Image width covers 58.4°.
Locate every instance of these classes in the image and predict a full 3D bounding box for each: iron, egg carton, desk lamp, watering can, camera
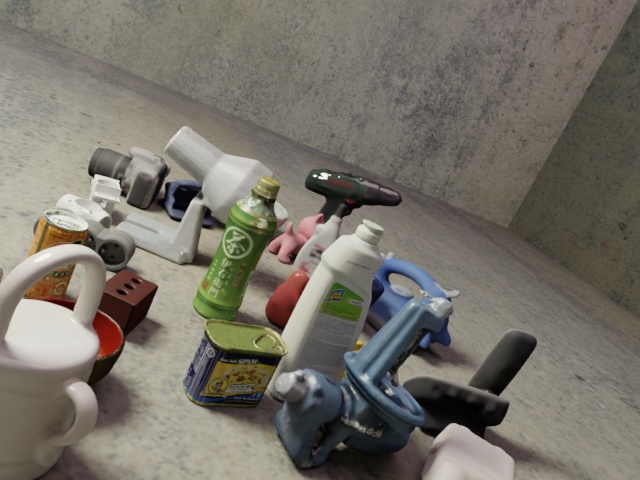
[{"bbox_3d":[0.153,0.100,1.122,0.119,0.141,0.257,7,24,-49],"label":"iron"},{"bbox_3d":[0.177,0.287,0.687,0.107,0.069,0.151,29,16,13],"label":"egg carton"},{"bbox_3d":[-0.209,-0.070,0.972,0.203,0.213,0.118,23,16,-9],"label":"desk lamp"},{"bbox_3d":[-0.237,0.085,0.459,0.173,0.194,0.101,26,15,3],"label":"watering can"},{"bbox_3d":[-0.382,-0.145,1.155,0.137,0.101,0.143,23,16,-11],"label":"camera"}]

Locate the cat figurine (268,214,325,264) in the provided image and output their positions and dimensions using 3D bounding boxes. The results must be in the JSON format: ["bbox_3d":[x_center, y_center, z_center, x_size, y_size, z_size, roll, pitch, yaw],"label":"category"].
[{"bbox_3d":[-0.035,-0.011,1.235,0.067,0.118,0.128,37,19,36],"label":"cat figurine"}]

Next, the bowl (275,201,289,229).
[{"bbox_3d":[-0.157,-0.056,1.271,0.167,0.075,0.167,24,16,-7],"label":"bowl"}]

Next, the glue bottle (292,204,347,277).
[{"bbox_3d":[0.011,0.004,1.152,0.078,0.173,0.037,24,15,-4],"label":"glue bottle"}]

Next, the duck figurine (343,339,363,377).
[{"bbox_3d":[0.027,0.149,0.868,0.078,0.086,0.104,13,20,-38],"label":"duck figurine"}]

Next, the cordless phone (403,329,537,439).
[{"bbox_3d":[0.220,0.195,0.837,0.148,0.185,0.094,20,16,-18],"label":"cordless phone"}]

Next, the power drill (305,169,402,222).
[{"bbox_3d":[0.055,-0.066,1.384,0.229,0.208,0.076,26,15,1],"label":"power drill"}]

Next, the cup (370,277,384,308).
[{"bbox_3d":[0.056,0.109,1.028,0.091,0.095,0.118,27,15,4],"label":"cup"}]

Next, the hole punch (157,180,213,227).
[{"bbox_3d":[-0.265,-0.091,1.183,0.109,0.091,0.100,14,19,-36],"label":"hole punch"}]

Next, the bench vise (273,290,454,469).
[{"bbox_3d":[0.060,0.158,0.642,0.121,0.219,0.208,36,19,34],"label":"bench vise"}]

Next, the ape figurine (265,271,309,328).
[{"bbox_3d":[-0.044,0.093,0.929,0.076,0.092,0.077,15,19,-34],"label":"ape figurine"}]
